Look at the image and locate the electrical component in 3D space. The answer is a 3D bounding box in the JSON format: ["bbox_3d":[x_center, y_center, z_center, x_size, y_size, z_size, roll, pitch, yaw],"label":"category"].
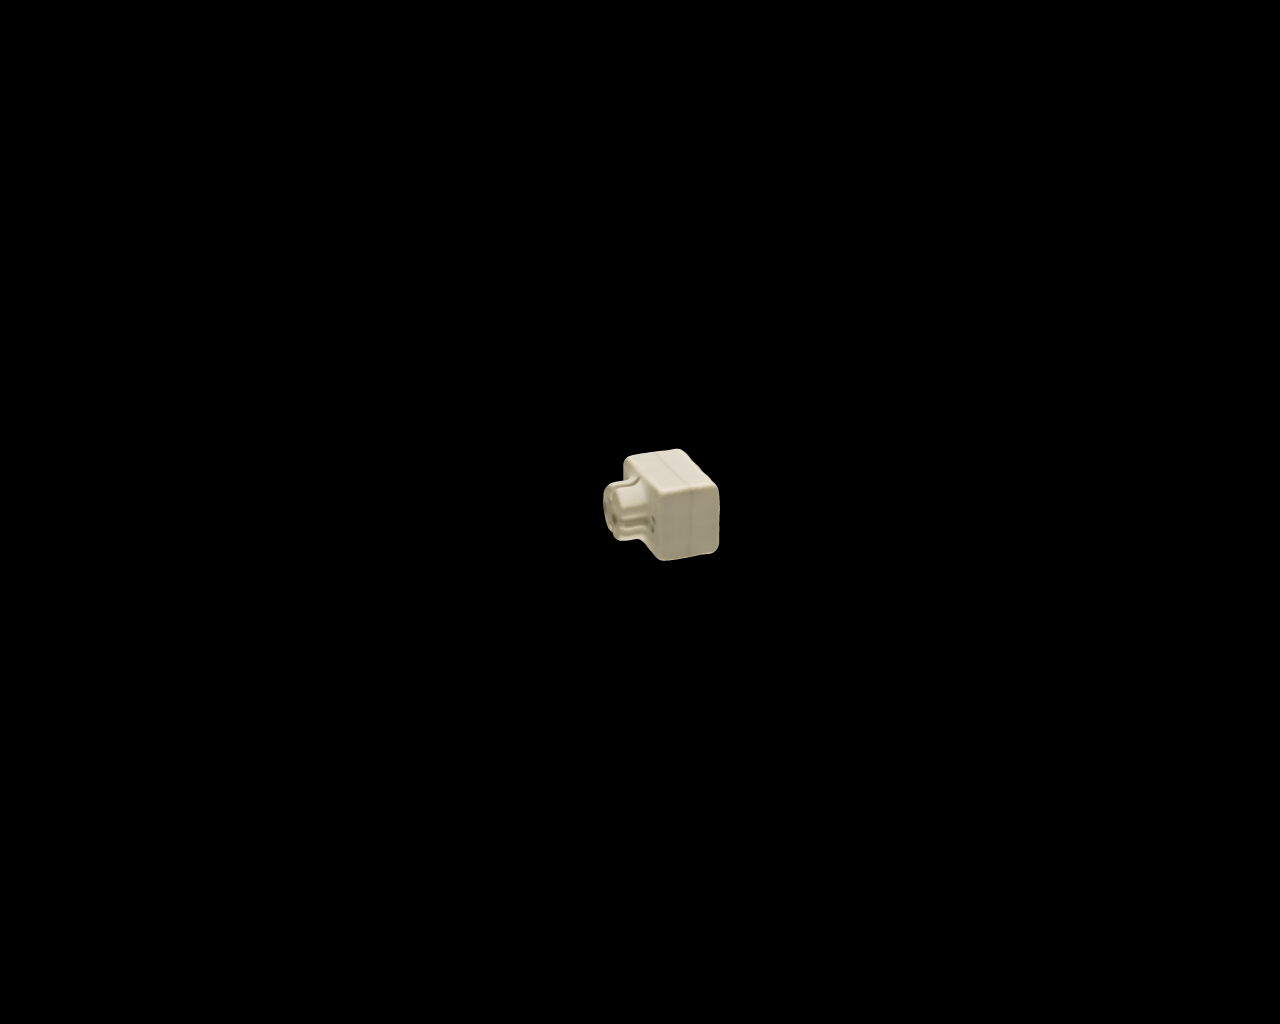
[{"bbox_3d":[0.001,-0.003,0.650,0.077,0.047,0.066,-8,26,-18],"label":"electrical component"}]
